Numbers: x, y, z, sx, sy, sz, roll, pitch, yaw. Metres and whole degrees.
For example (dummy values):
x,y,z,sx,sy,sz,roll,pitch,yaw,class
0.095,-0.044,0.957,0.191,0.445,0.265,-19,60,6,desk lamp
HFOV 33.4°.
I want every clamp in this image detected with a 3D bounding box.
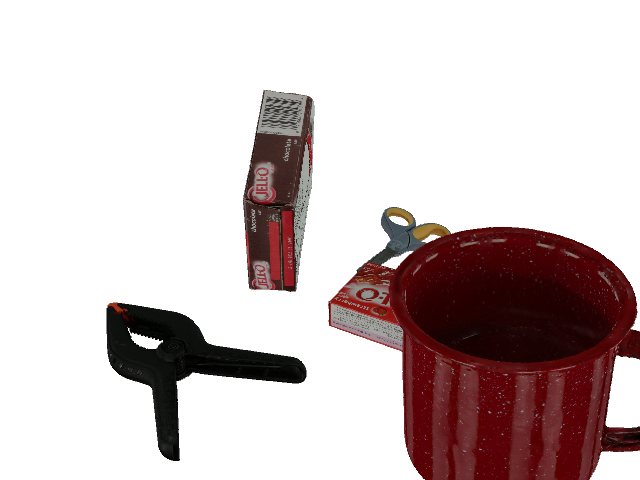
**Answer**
x,y,z,sx,sy,sz,roll,pitch,yaw,class
-0.127,0.113,1.015,0.164,0.036,0.210,-22,40,-32,clamp

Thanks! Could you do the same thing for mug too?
x,y,z,sx,sy,sz,roll,pitch,yaw,class
0.086,0.054,0.424,0.117,0.081,0.093,7,34,15,mug

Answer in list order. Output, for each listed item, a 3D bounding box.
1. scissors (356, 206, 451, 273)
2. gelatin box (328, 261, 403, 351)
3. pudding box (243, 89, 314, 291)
x,y,z,sx,sy,sz,roll,pitch,yaw,class
0.077,-0.002,1.238,0.096,0.016,0.201,37,31,31,scissors
0.062,0.057,0.916,0.089,0.030,0.073,17,36,25,gelatin box
-0.028,-0.034,0.743,0.039,0.113,0.090,6,-42,4,pudding box
